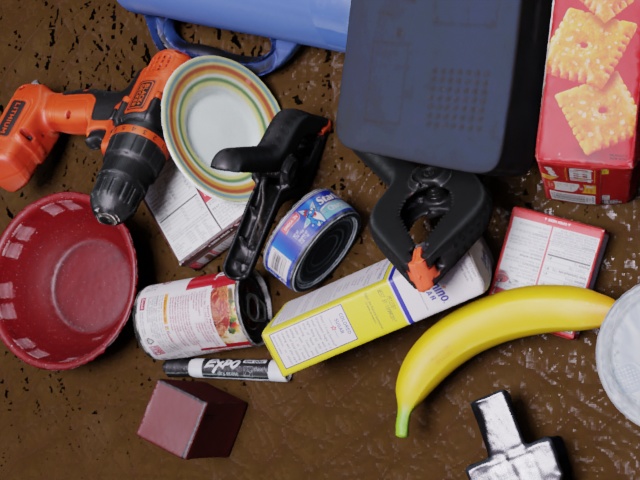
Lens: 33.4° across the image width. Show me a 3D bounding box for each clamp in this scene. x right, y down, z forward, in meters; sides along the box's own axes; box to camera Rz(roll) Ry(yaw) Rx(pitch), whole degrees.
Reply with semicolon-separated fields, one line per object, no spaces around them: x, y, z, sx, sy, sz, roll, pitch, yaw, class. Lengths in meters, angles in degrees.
0.097;-0.043;0.815;0.165;0.036;0.210;-14;36;16;clamp
-0.040;-0.062;0.868;0.039;0.120;0.171;17;51;15;clamp

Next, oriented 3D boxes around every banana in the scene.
0.129;0.077;0.809;0.198;0.037;0.070;-34;69;21;banana

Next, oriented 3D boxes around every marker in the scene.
-0.083;0.112;0.928;0.121;0.020;0.020;-1;82;22;marker

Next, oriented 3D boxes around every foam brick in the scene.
-0.106;0.151;0.901;0.051;0.078;0.053;21;89;25;foam brick

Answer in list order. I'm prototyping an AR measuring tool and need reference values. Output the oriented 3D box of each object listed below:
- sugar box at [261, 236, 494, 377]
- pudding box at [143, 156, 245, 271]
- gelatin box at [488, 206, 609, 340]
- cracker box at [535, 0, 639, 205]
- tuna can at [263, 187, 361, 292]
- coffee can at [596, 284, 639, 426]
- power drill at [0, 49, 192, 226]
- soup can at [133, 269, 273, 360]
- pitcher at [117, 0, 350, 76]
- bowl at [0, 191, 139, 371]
0.048;0.046;0.843;0.176;0.093;0.048;-22;98;17;sugar box
-0.109;-0.043;0.953;0.090;0.039;0.113;-36;69;13;pudding box
0.176;0.026;0.830;0.073;0.030;0.089;16;92;24;gelatin box
0.205;-0.142;0.770;0.072;0.164;0.214;7;85;16;cracker box
-0.006;0.001;0.878;0.034;0.086;0.086;39;97;21;tuna can
0.250;0.082;0.731;0.103;0.140;0.103;-3;81;21;coffee can
-0.209;-0.086;0.950;0.188;0.057;0.184;-1;51;28;power drill
-0.100;0.064;0.917;0.102;0.068;0.068;-11;78;21;soup can
-0.052;-0.226;0.915;0.243;0.149;0.145;19;76;22;pitcher
-0.223;0.039;0.976;0.162;0.055;0.162;-4;81;22;bowl
